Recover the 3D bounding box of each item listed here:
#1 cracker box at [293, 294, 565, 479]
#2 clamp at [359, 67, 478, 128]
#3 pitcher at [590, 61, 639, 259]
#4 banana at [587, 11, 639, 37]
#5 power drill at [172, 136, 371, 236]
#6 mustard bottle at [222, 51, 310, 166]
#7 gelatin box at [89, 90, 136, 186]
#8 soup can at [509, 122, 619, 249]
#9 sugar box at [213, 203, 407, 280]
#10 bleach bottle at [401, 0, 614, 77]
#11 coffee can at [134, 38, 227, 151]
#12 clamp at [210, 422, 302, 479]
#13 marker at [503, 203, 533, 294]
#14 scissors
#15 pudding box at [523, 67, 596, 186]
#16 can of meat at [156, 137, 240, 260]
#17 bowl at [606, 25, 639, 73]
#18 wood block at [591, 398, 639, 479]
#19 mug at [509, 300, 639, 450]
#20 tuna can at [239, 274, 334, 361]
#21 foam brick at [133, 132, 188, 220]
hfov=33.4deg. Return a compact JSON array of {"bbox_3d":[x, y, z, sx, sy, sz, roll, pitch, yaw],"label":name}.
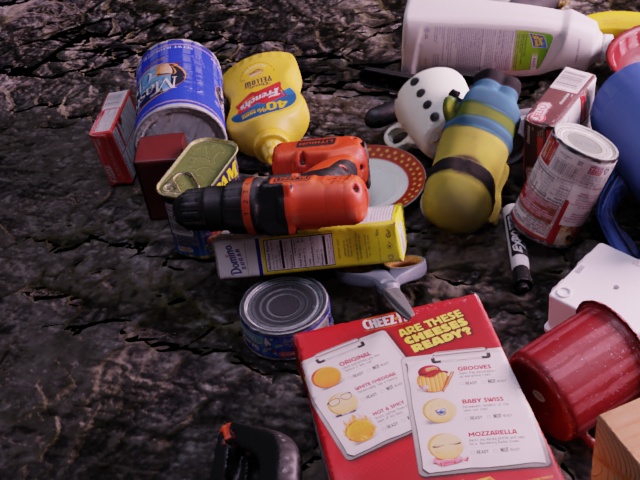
[{"bbox_3d":[0.080,0.150,0.840,0.164,0.072,0.214,-12,38,-5],"label":"cracker box"},{"bbox_3d":[0.126,-0.167,1.242,0.171,0.039,0.120,-1,42,9],"label":"clamp"},{"bbox_3d":[0.344,-0.070,1.024,0.149,0.145,0.243,-2,34,-11],"label":"pitcher"},{"bbox_3d":[0.386,-0.247,1.295,0.198,0.037,0.069,9,59,23],"label":"banana"},{"bbox_3d":[-0.033,-0.051,1.036,0.184,0.057,0.187,-1,19,13],"label":"power drill"},{"bbox_3d":[-0.062,-0.146,1.237,0.096,0.058,0.191,-16,39,4],"label":"mustard bottle"},{"bbox_3d":[-0.230,-0.117,1.223,0.030,0.073,0.089,-6,40,13],"label":"gelatin box"},{"bbox_3d":[0.232,-0.052,1.017,0.068,0.102,0.068,15,32,-10],"label":"soup can"},{"bbox_3d":[-0.007,0.002,1.029,0.176,0.048,0.093,-8,11,10],"label":"sugar box"},{"bbox_3d":[0.226,-0.233,1.273,0.251,0.102,0.068,8,48,10],"label":"bleach bottle"},{"bbox_3d":[-0.160,-0.150,1.221,0.103,0.103,0.140,-9,42,0],"label":"coffee can"},{"bbox_3d":[-0.035,0.198,0.784,0.165,0.036,0.210,-44,30,16],"label":"clamp"},{"bbox_3d":[0.191,0.008,1.031,0.020,0.020,0.121,-4,39,7],"label":"marker"},{"bbox_3d":[0.077,0.039,0.961,0.096,0.016,0.202,-10,14,-20],"label":"scissors"},{"bbox_3d":[0.249,-0.113,1.112,0.039,0.090,0.113,20,46,29],"label":"pudding box"},{"bbox_3d":[-0.119,-0.042,1.102,0.057,0.084,0.102,9,42,20],"label":"can of meat"},{"bbox_3d":[0.402,-0.185,1.197,0.162,0.055,0.162,-5,39,4],"label":"bowl"},{"bbox_3d":[0.313,0.148,0.781,0.206,0.090,0.091,-19,41,-12],"label":"wood block"},{"bbox_3d":[0.212,0.117,0.851,0.081,0.093,0.117,-29,79,-16],"label":"mug"},{"bbox_3d":[-0.031,0.070,0.987,0.086,0.034,0.086,-6,39,4],"label":"tuna can"},{"bbox_3d":[-0.164,-0.069,1.149,0.051,0.078,0.053,-6,39,6],"label":"foam brick"}]
